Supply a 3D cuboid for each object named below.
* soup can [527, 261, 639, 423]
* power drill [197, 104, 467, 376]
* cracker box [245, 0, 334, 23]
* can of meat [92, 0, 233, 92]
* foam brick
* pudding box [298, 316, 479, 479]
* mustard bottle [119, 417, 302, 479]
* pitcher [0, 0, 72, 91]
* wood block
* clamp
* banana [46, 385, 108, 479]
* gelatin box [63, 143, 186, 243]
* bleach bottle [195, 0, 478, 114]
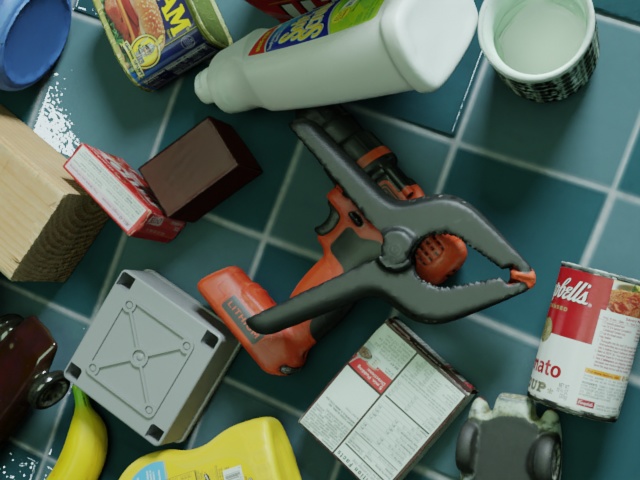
[{"bbox_3d":[0.194,0.073,0.768,0.069,0.068,0.102,15,91,18],"label":"soup can"},{"bbox_3d":[-0.006,0.001,0.844,0.188,0.057,0.184,-42,75,11],"label":"power drill"},{"bbox_3d":[0.006,-0.221,0.773,0.164,0.213,0.072,-7,86,18],"label":"cracker box"},{"bbox_3d":[-0.134,-0.187,0.901,0.084,0.057,0.102,-28,78,17],"label":"can of meat"},{"bbox_3d":[-0.099,-0.058,0.882,0.078,0.053,0.051,-35,77,13],"label":"foam brick"},{"bbox_3d":[0.052,0.129,0.828,0.090,0.039,0.113,42,102,15],"label":"pudding box"},{"bbox_3d":[-0.110,0.215,0.864,0.192,0.058,0.096,-21,79,16],"label":"mustard bottle"},{"bbox_3d":[-0.338,-0.235,0.942,0.243,0.144,0.149,28,107,14],"label":"pitcher"},{"bbox_3d":[-0.290,-0.061,0.926,0.206,0.090,0.091,38,99,16],"label":"wood block"},{"bbox_3d":[0.050,0.016,0.782,0.210,0.036,0.164,19,93,13],"label":"clamp"},{"bbox_3d":[-0.238,0.220,0.921,0.070,0.037,0.198,42,98,37],"label":"banana"},{"bbox_3d":[-0.161,-0.038,0.890,0.089,0.073,0.030,43,96,16],"label":"gelatin box"},{"bbox_3d":[-0.008,-0.136,0.809,0.251,0.102,0.068,-8,126,42],"label":"bleach bottle"}]
